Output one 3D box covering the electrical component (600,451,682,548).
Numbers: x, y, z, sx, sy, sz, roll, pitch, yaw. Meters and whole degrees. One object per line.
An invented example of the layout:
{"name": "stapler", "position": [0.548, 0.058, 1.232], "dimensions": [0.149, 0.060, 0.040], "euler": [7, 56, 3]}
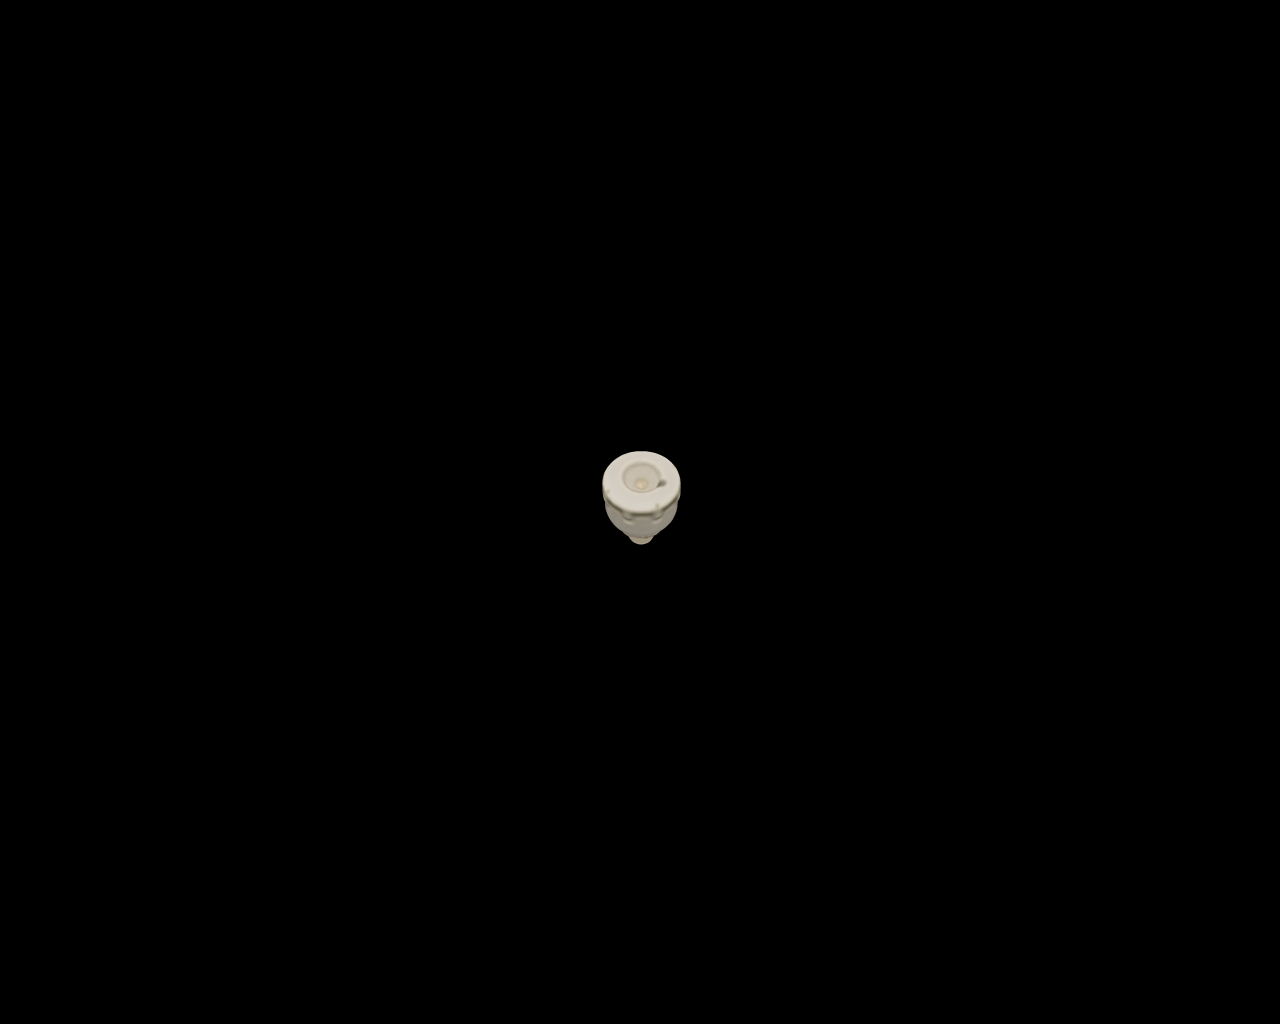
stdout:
{"name": "electrical component", "position": [0.001, -0.003, 0.650], "dimensions": [0.048, 0.048, 0.062], "euler": [0, -37, 0]}
